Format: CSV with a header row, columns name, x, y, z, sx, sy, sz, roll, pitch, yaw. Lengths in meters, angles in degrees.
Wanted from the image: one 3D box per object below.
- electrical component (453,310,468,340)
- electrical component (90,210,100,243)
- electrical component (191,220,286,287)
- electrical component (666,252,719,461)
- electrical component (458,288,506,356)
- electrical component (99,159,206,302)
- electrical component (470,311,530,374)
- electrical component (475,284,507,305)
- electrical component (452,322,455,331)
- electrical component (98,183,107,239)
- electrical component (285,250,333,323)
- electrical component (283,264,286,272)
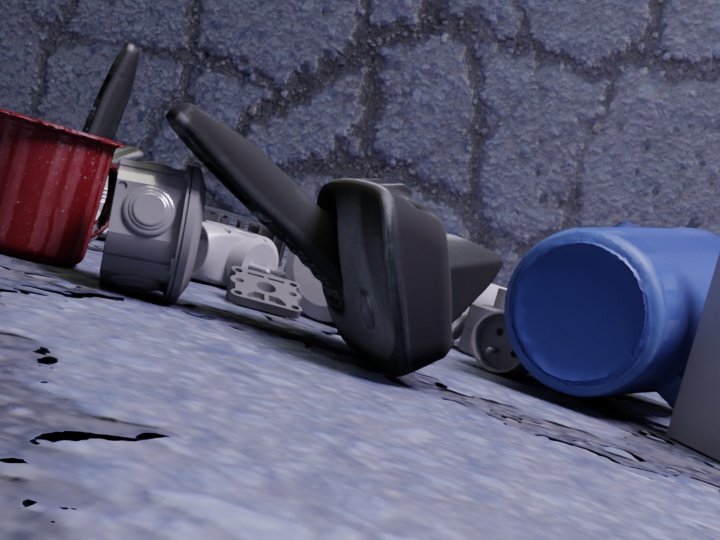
name,x,y,z,sx,sy,sz,roll,pitch,yaw
electrical component,0.056,0.033,0.882,0.048,0.048,0.062,14,-4,-34
electrical component,-0.208,-0.036,0.765,0.044,0.044,0.065,16,-2,1
electrical component,-0.090,-0.007,0.810,0.079,0.044,0.077,18,3,38
electrical component,0.253,0.045,0.641,0.062,0.150,0.089,14,3,-19
electrical component,0.127,0.037,0.887,0.052,0.073,0.138,17,3,21
electrical component,-0.121,-0.024,0.626,0.051,0.080,0.080,10,4,-13
electrical component,0.117,0.055,0.787,0.043,0.043,0.081,18,3,30
electrical component,0.171,0.053,1.044,0.138,0.052,0.074,15,3,-39
electrical component,0.050,0.035,0.802,0.043,0.043,0.062,15,4,-22
electrical component,-0.223,-0.059,0.915,0.048,0.062,0.048,16,2,-1
electrical component,-0.009,0.000,0.780,0.080,0.080,0.051,18,-2,30
electrical component,-0.046,-0.009,0.935,0.035,0.061,0.035,16,3,-1
